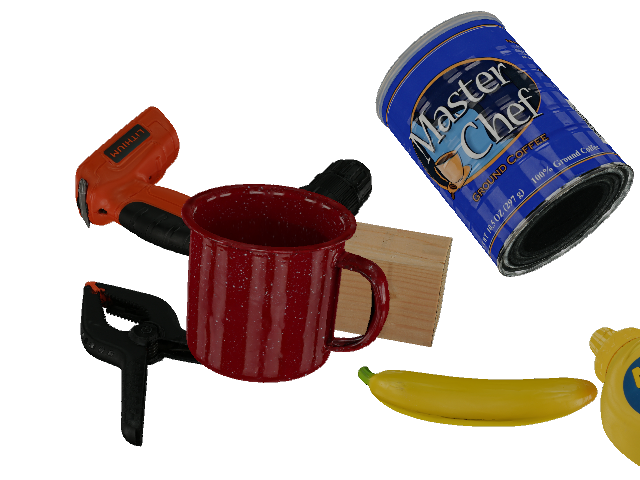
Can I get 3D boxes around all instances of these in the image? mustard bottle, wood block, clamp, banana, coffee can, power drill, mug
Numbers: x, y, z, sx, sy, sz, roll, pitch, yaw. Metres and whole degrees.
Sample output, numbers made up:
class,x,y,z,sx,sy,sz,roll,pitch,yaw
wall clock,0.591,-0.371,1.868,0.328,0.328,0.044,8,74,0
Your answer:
class,x,y,z,sx,sy,sz,roll,pitch,yaw
mustard bottle,0.218,0.103,0.608,0.096,0.058,0.192,-18,31,-17
wood block,0.022,0.035,1.090,0.206,0.091,0.090,10,22,9
clamp,-0.151,0.097,1.003,0.164,0.036,0.210,-18,40,-31
banana,0.125,0.123,0.862,0.198,0.037,0.069,5,26,8
coffee can,0.116,-0.062,0.687,0.102,0.140,0.103,-28,-26,-15
power drill,-0.075,-0.032,0.808,0.188,0.057,0.184,27,50,20
mug,-0.019,0.026,0.573,0.117,0.081,0.093,13,24,16
